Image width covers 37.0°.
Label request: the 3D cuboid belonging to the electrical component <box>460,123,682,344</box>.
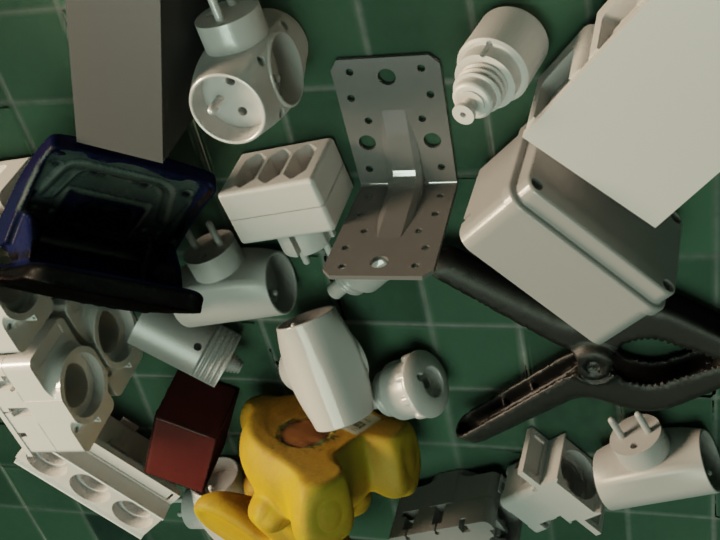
[{"bbox_3d":[0.122,-0.023,0.608,0.113,0.078,0.057,36,134,-13],"label":"electrical component"}]

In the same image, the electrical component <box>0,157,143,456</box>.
[{"bbox_3d":[-0.226,0.027,0.750,0.060,0.105,0.186,-5,128,22],"label":"electrical component"}]

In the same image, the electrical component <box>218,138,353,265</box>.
[{"bbox_3d":[-0.039,-0.034,0.673,0.066,0.047,0.076,-7,127,24],"label":"electrical component"}]

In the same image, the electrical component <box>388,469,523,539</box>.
[{"bbox_3d":[0.075,0.192,0.825,0.089,0.055,0.050,-19,121,31],"label":"electrical component"}]

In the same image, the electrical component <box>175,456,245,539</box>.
[{"bbox_3d":[-0.123,0.199,0.905,0.079,0.044,0.077,-6,128,23],"label":"electrical component"}]

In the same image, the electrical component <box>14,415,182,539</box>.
[{"bbox_3d":[-0.210,0.158,0.886,0.121,0.063,0.079,35,131,-13],"label":"electrical component"}]

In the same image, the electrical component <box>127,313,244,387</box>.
[{"bbox_3d":[-0.122,0.052,0.778,0.081,0.043,0.043,28,133,-7],"label":"electrical component"}]

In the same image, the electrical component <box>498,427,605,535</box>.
[{"bbox_3d":[0.139,0.158,0.783,0.081,0.042,0.064,40,132,-16],"label":"electrical component"}]

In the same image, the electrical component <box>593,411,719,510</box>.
[{"bbox_3d":[0.196,0.125,0.735,0.077,0.043,0.079,-18,122,31],"label":"electrical component"}]

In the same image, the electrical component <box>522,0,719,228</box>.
[{"bbox_3d":[0.164,-0.106,0.532,0.089,0.061,0.150,32,132,-10],"label":"electrical component"}]

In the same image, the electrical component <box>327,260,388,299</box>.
[{"bbox_3d":[0.000,0.000,0.698,0.035,0.035,0.061,37,134,-14],"label":"electrical component"}]

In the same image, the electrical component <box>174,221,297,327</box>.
[{"bbox_3d":[-0.093,0.000,0.723,0.077,0.043,0.079,-9,126,25],"label":"electrical component"}]

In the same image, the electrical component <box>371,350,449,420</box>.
[{"bbox_3d":[0.028,0.085,0.757,0.062,0.048,0.048,-20,121,40],"label":"electrical component"}]

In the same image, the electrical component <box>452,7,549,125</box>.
[{"bbox_3d":[0.069,-0.104,0.560,0.040,0.078,0.040,21,142,17],"label":"electrical component"}]

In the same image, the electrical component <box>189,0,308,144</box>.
[{"bbox_3d":[-0.065,-0.122,0.585,0.044,0.077,0.079,-4,127,22],"label":"electrical component"}]

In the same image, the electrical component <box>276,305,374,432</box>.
[{"bbox_3d":[-0.032,0.068,0.756,0.079,0.044,0.077,-6,107,62],"label":"electrical component"}]
